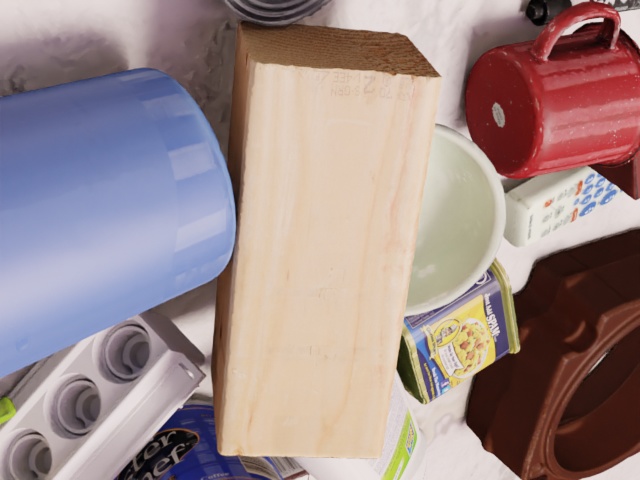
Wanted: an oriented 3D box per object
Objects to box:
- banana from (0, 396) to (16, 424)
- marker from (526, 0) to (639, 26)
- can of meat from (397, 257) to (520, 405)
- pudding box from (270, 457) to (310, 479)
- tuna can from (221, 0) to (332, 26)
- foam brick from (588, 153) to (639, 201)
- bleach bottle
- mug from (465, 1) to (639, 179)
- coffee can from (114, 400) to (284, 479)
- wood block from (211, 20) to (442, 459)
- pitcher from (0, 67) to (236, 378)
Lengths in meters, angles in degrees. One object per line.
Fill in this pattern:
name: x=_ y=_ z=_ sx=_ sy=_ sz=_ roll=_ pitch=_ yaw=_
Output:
banana: x=-0.237 y=0.115 z=0.509 sx=0.070 sy=0.037 sz=0.197 roll=-42 pitch=170 yaw=27
marker: x=0.180 y=-0.153 z=0.684 sx=0.120 sy=0.020 sz=0.020 roll=-15 pitch=130 yaw=-30
can of meat: x=0.088 y=0.059 z=0.753 sx=0.084 sy=0.057 sz=0.102 roll=-31 pitch=136 yaw=-12
pudding box: x=-0.064 y=0.202 z=0.759 sx=0.113 sy=0.039 sz=0.090 roll=-17 pitch=132 yaw=-26
tuna can: x=-0.022 y=-0.149 z=0.513 sx=0.086 sy=0.034 sz=0.086 roll=-21 pitch=133 yaw=-25
foam brick: x=0.205 y=-0.076 z=0.723 sx=0.051 sy=0.078 sz=0.053 roll=-31 pitch=137 yaw=-14
bleach bottle: x=0.026 y=0.141 z=0.750 sx=0.102 sy=0.068 sz=0.250 roll=-61 pitch=147 yaw=-26
mug: x=0.146 y=-0.092 z=0.651 sx=0.081 sy=0.093 sz=0.117 roll=-13 pitch=140 yaw=-25
coffee can: x=-0.066 y=0.165 z=0.626 sx=0.102 sy=0.140 sz=0.103 roll=-3 pitch=101 yaw=-17
wood block: x=-0.004 y=0.001 z=0.551 sx=0.090 sy=0.091 sz=0.206 roll=3 pitch=114 yaw=-10
pitcher: x=-0.165 y=0.011 z=0.468 sx=0.242 sy=0.149 sz=0.145 roll=-21 pitch=107 yaw=-29
